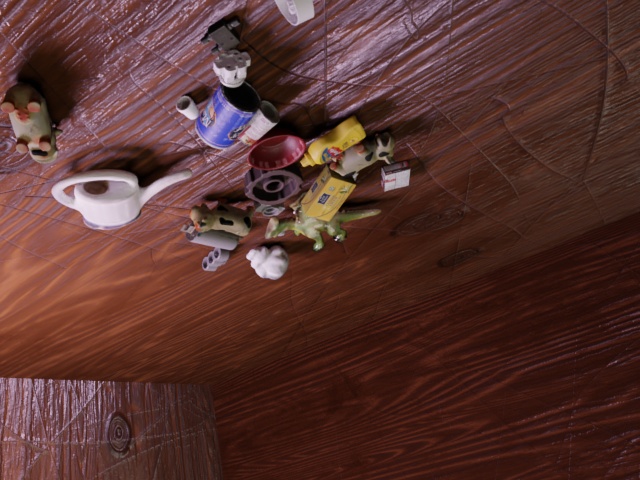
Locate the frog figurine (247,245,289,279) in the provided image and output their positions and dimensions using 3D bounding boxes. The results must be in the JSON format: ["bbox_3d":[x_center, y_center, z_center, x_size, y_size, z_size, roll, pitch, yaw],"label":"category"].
[{"bbox_3d":[-0.195,0.074,1.956,0.138,0.124,0.156,-48,143,-7],"label":"frog figurine"}]

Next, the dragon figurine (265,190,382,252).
[{"bbox_3d":[0.005,-0.089,1.760,0.410,0.125,0.238,-24,145,-1],"label":"dragon figurine"}]

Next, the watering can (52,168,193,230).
[{"bbox_3d":[-0.523,-0.119,1.389,0.348,0.106,0.220,-5,154,-17],"label":"watering can"}]
